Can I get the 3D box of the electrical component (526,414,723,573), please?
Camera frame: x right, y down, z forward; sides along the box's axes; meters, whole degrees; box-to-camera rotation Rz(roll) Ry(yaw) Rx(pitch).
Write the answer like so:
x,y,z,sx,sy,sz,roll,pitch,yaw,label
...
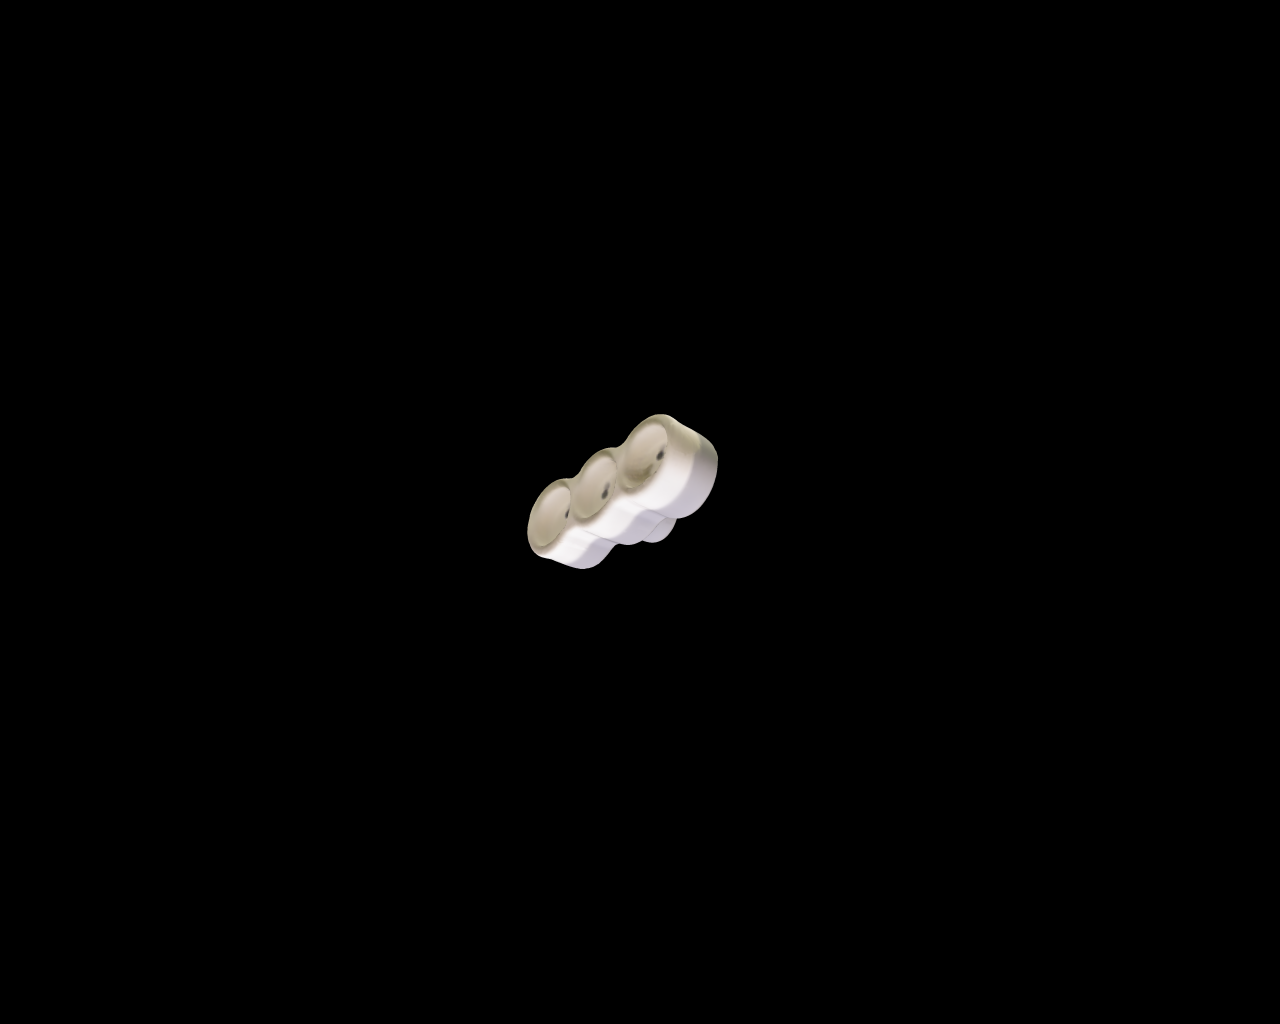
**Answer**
x,y,z,sx,sy,sz,roll,pitch,yaw,label
0.001,-0.003,0.650,0.074,0.052,0.138,24,-38,-34,electrical component
